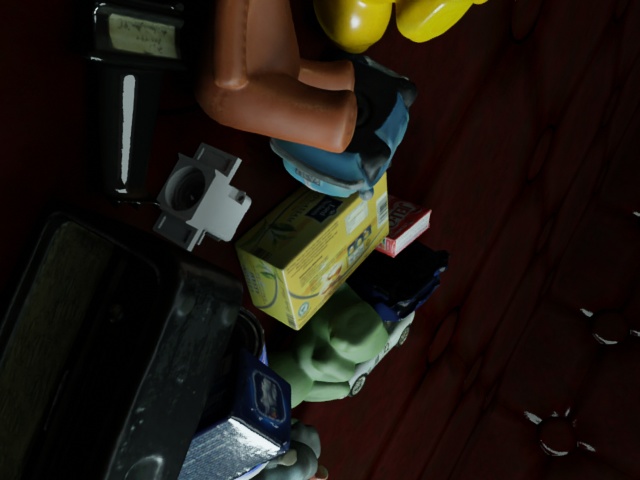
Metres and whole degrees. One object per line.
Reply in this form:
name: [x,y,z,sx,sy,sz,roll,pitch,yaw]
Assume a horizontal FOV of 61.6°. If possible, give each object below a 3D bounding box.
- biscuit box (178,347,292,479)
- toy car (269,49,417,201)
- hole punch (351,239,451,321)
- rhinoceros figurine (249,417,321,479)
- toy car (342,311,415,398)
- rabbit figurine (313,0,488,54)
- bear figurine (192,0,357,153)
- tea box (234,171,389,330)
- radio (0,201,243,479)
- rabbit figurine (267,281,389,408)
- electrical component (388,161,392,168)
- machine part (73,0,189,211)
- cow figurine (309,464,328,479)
biscuit box: [-0.114,0.157,0.399,0.203,0.059,0.062,-32,122,19]
toy car: [0.020,-0.099,0.513,0.161,0.109,0.102,-59,174,-32]
hole punch: [0.090,0.053,0.707,0.142,0.116,0.092,-32,145,-41]
rhinoceros figurine: [-0.073,0.267,0.616,0.190,0.112,0.073,-9,90,-40]
toy car: [0.060,0.144,0.758,0.202,0.074,0.056,-35,142,-40]
rabbit figurine: [0.040,-0.212,0.417,0.162,0.173,0.122,42,69,-12]
bear figurine: [-0.026,-0.174,0.356,0.120,0.132,0.195,-88,-172,-60]
tea box: [-0.001,-0.002,0.565,0.169,0.068,0.098,-42,142,-31]
radio: [-0.146,0.102,0.336,0.073,0.131,0.229,27,82,-61]
rabbit figurine: [-0.015,0.130,0.629,0.170,0.121,0.159,-39,151,-8]
electrical component: [0.057,-0.098,0.630,0.094,0.021,0.063,-29,135,-45]
machine part: [-0.123,-0.087,0.352,0.084,0.039,0.138,-29,133,-57]
cow figurine: [-0.081,0.360,0.686,0.195,0.086,0.127,-29,151,-58]
